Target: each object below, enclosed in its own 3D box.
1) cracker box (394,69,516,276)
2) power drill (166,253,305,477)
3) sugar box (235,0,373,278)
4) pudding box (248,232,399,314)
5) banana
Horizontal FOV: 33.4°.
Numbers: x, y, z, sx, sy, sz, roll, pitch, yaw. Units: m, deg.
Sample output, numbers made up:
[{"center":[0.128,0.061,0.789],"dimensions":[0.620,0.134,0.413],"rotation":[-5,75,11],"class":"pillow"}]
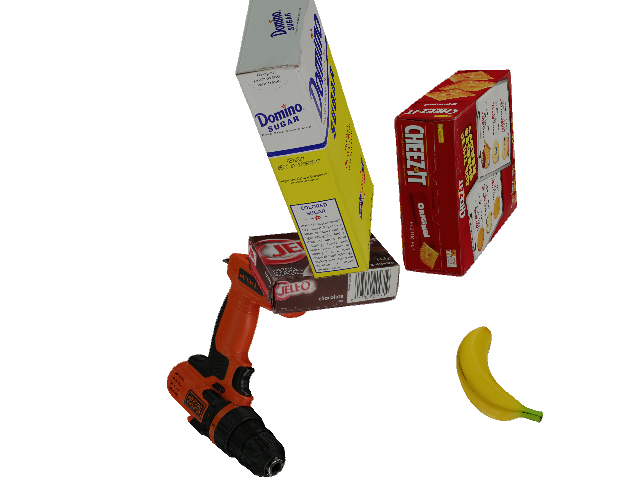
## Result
[{"center":[0.146,-0.078,1.126],"dimensions":[0.072,0.164,0.213],"rotation":[3,22,25],"class":"cracker box"},{"center":[-0.072,0.121,1.074],"dimensions":[0.057,0.188,0.185],"rotation":[13,15,-46],"class":"power drill"},{"center":[-0.005,-0.069,0.701],"dimensions":[0.048,0.093,0.176],"rotation":[-7,-46,11],"class":"sugar box"},{"center":[0.001,0.023,0.925],"dimensions":[0.113,0.039,0.090],"rotation":[-4,25,-17],"class":"pudding box"},{"center":[0.194,0.158,1.254],"dimensions":[0.069,0.037,0.198],"rotation":[10,25,-16],"class":"banana"}]
